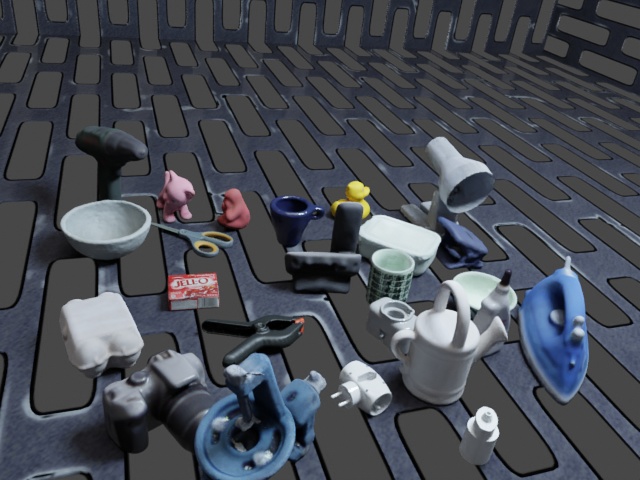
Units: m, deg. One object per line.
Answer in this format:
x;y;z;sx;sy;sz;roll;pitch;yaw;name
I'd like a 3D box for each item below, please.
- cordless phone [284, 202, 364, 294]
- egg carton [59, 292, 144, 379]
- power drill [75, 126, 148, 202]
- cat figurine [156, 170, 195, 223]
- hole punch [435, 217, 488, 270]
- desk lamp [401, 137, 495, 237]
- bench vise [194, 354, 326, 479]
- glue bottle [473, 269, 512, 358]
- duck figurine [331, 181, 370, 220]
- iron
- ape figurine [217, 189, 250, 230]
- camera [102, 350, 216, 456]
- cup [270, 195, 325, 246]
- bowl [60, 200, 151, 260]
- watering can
0.010;0.004;1.088;0.148;0.185;0.094;0;32;-11;cordless phone
-0.344;0.144;0.895;0.107;0.069;0.149;-13;37;-30;egg carton
-0.432;-0.141;1.210;0.228;0.208;0.076;28;37;31;power drill
-0.319;-0.106;1.264;0.067;0.118;0.127;-11;36;-27;cat figurine
0.305;0.002;1.245;0.101;0.091;0.108;-4;33;-18;hole punch
0.286;-0.114;1.312;0.118;0.213;0.202;-8;34;-24;desk lamp
-0.075;0.204;0.708;0.121;0.220;0.208;17;32;15;bench vise
0.294;0.122;0.966;0.078;0.173;0.037;-14;37;-30;glue bottle
0.076;-0.097;1.364;0.105;0.086;0.077;-14;37;-31;duck figurine
0.422;0.144;0.987;0.118;0.141;0.258;11;31;7;iron
-0.191;-0.071;1.259;0.076;0.092;0.078;8;31;2;ape figurine
-0.197;0.223;0.766;0.143;0.101;0.136;-22;41;-39;camera
-0.051;-0.036;1.229;0.118;0.095;0.091;1;32;-11;cup
-0.417;-0.009;1.127;0.167;0.075;0.167;5;31;-3;bowl
0.199;0.148;0.882;0.173;0.194;0.100;-12;36;-28;watering can
